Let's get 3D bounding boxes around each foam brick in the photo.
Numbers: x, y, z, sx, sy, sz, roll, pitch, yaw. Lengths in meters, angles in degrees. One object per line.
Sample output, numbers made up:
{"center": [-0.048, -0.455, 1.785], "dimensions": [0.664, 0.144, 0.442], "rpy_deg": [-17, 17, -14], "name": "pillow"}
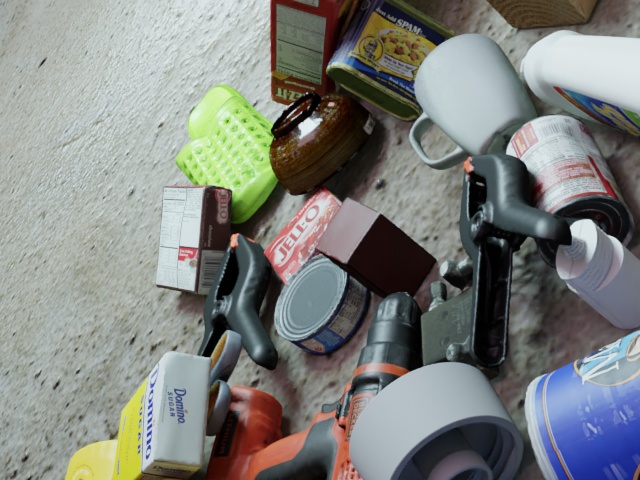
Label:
{"center": [0.046, 0.011, 0.877], "dimensions": [0.051, 0.078, 0.053], "rpy_deg": [-55, 33, -4], "name": "foam brick"}

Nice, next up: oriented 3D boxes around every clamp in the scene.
{"center": [-0.089, 0.082, 1.017], "dimensions": [0.165, 0.036, 0.210], "rpy_deg": [-45, 28, 32], "name": "clamp"}
{"center": [0.127, -0.011, 0.723], "dimensions": [0.171, 0.039, 0.120], "rpy_deg": [-92, 25, -44], "name": "clamp"}

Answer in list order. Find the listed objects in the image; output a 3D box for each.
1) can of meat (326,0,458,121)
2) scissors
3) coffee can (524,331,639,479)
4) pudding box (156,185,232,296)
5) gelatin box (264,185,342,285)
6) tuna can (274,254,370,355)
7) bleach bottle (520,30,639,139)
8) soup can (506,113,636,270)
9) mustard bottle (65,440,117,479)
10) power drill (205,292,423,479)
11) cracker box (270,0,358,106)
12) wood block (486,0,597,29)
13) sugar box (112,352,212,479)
{"center": [0.066, -0.171, 0.995], "dimensions": [0.084, 0.102, 0.057], "rpy_deg": [-64, 11, -10], "name": "can of meat"}
{"center": [-0.108, 0.166, 0.916], "dimensions": [0.096, 0.016, 0.202], "rpy_deg": [-95, 27, -58], "name": "scissors"}
{"center": [0.199, 0.094, 0.582], "dimensions": [0.141, 0.102, 0.103], "rpy_deg": [-33, 38, 30], "name": "coffee can"}
{"center": [-0.132, -0.001, 1.113], "dimensions": [0.090, 0.039, 0.113], "rpy_deg": [5, 89, 55], "name": "pudding box"}
{"center": [-0.007, 0.001, 0.996], "dimensions": [0.089, 0.030, 0.073], "rpy_deg": [-49, 32, 8], "name": "gelatin box"}
{"center": [0.002, 0.057, 0.931], "dimensions": [0.086, 0.033, 0.086], "rpy_deg": [-33, 39, 30], "name": "tuna can"}
{"center": [0.226, -0.103, 0.749], "dimensions": [0.068, 0.102, 0.251], "rpy_deg": [-60, 26, 2], "name": "bleach bottle"}
{"center": [0.176, -0.036, 0.762], "dimensions": [0.069, 0.068, 0.102], "rpy_deg": [-38, 35, 24], "name": "soup can"}
{"center": [-0.213, 0.284, 0.976], "dimensions": [0.096, 0.058, 0.191], "rpy_deg": [-25, 43, 36], "name": "mustard bottle"}
{"center": [-0.001, 0.137, 0.840], "dimensions": [0.188, 0.057, 0.184], "rpy_deg": [-22, 42, 41], "name": "power drill"}
{"center": [0.009, -0.247, 1.063], "dimensions": [0.214, 0.072, 0.164], "rpy_deg": [94, -164, -67], "name": "cracker box"}
{"center": [0.217, -0.296, 0.927], "dimensions": [0.090, 0.090, 0.206], "rpy_deg": [10, 69, 54], "name": "wood block"}
{"center": [-0.138, 0.166, 0.903], "dimensions": [0.176, 0.048, 0.093], "rpy_deg": [127, 150, -58], "name": "sugar box"}
